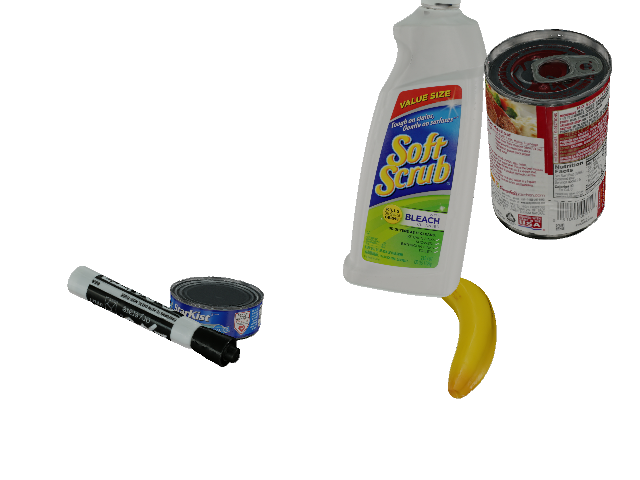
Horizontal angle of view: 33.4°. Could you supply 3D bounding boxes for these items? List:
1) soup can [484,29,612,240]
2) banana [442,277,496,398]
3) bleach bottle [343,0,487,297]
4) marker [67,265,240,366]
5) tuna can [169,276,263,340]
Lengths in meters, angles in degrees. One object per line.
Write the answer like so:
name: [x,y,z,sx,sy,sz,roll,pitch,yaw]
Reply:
soup can: [0.130,-0.059,0.609,0.068,0.102,0.068,-6,43,6]
banana: [0.147,0.089,1.093,0.070,0.037,0.198,-28,29,10]
bleach bottle: [0.078,-0.083,0.866,0.103,0.251,0.068,9,21,14]
marker: [-0.101,0.046,0.648,0.121,0.020,0.020,23,8,21]
tuna can: [-0.096,0.062,0.979,0.086,0.034,0.086,6,15,-2]
